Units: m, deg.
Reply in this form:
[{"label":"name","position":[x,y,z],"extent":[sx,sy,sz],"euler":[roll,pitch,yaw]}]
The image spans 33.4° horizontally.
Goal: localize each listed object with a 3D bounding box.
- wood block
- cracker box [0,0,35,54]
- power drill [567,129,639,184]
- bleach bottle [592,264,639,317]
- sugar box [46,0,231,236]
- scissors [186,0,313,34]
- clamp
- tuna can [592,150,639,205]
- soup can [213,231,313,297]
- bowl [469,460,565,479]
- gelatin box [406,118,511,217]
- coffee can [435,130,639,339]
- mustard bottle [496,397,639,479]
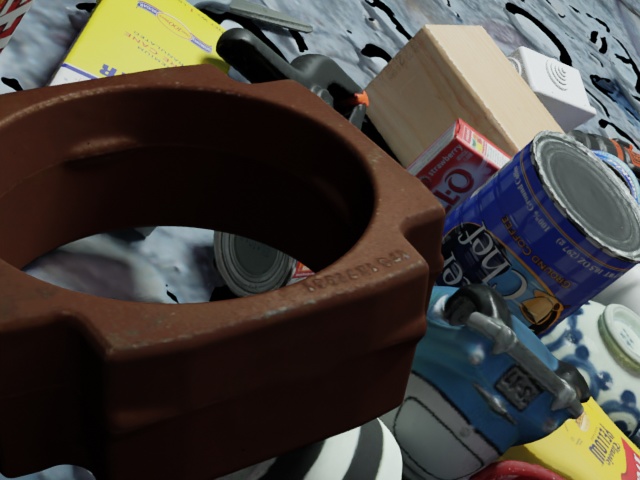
[{"label":"wood block","position":[0.133,-0.060,0.823],"extent":[0.090,0.090,0.206],"euler":[-13,65,-52]},{"label":"cracker box","position":[-0.185,-0.084,0.443],"extent":[0.072,0.164,0.213],"euler":[39,34,-13]},{"label":"power drill","position":[0.290,-0.017,0.974],"extent":[0.184,0.057,0.188],"euler":[13,45,-39]},{"label":"bleach bottle","position":[0.298,0.139,0.815],"extent":[0.102,0.068,0.251],"euler":[1,55,-44]},{"label":"sugar box","position":[-0.109,-0.091,0.638],"extent":[0.093,0.048,0.176],"euler":[33,34,-18]},{"label":"scissors","position":[-0.080,-0.165,0.775],"extent":[0.201,0.016,0.096],"euler":[21,42,-31]},{"label":"clamp","position":[-0.015,-0.094,0.719],"extent":[0.171,0.039,0.120],"euler":[-45,125,-62]},{"label":"tuna can","position":[0.224,-0.032,0.894],"extent":[0.086,0.086,0.033],"euler":[50,32,8]},{"label":"soup can","position":[-0.004,0.001,0.632],"extent":[0.102,0.069,0.068],"euler":[-2,56,-48]},{"label":"bowl","position":[0.114,0.200,0.558],"extent":[0.162,0.055,0.162],"euler":[28,38,-24]},{"label":"gelatin box","position":[0.096,-0.032,0.754],"extent":[0.073,0.089,0.030],"euler":[35,37,-15]},{"label":"coffee can","position":[0.127,0.012,0.694],"extent":[0.102,0.141,0.103],"euler":[28,37,-24]},{"label":"mustard bottle","position":[0.182,0.164,0.666],"extent":[0.191,0.058,0.096],"euler":[47,33,3]}]
